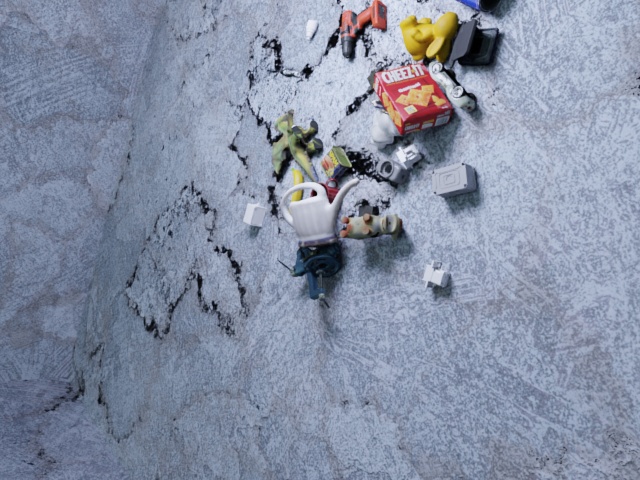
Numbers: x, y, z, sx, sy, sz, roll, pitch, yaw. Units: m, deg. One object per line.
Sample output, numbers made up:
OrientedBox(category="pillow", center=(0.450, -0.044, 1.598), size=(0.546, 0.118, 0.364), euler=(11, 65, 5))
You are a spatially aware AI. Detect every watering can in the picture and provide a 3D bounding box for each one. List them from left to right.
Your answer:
OrientedBox(category="watering can", center=(0.005, -0.086, 1.706), size=(0.346, 0.105, 0.223), euler=(-7, 101, 40))

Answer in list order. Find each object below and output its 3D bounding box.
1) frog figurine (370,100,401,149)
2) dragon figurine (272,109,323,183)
OrientedBox(category="frog figurine", center=(0.224, -0.368, 1.665), size=(0.139, 0.124, 0.155), euler=(32, 142, 36))
OrientedBox(category="dragon figurine", center=(-0.107, -0.341, 1.988), size=(0.238, 0.122, 0.418), euler=(-40, 50, 47))
